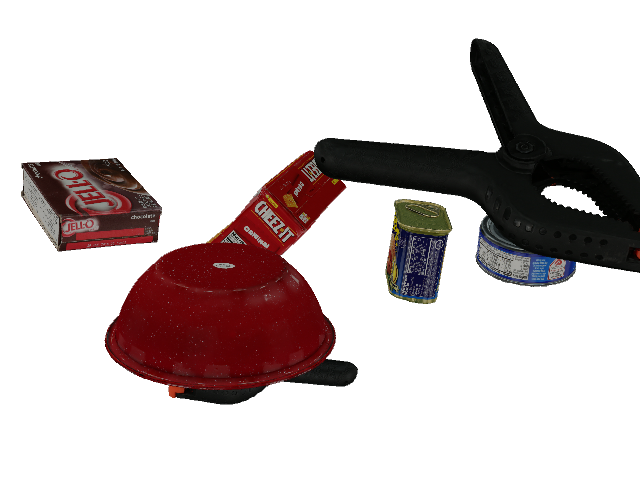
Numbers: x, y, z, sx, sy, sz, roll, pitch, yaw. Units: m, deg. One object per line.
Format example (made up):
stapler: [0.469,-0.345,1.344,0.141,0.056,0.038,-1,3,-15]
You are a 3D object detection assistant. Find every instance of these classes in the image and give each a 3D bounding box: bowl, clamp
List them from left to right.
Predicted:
bowl: [-0.068,0.042,0.740,0.162,0.055,0.162,2,20,-1]
clamp: [-0.063,0.101,0.990,0.171,0.039,0.120,-7,36,-21]
clamp: [0.110,-0.041,0.646,0.164,0.036,0.210,-30,53,-24]

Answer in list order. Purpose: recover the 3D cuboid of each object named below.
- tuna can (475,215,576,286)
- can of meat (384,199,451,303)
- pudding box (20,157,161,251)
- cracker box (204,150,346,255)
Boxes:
tuna can: [0.177,0.004,0.912,0.086,0.034,0.086,1,28,-1]
can of meat: [0.102,0.011,1.141,0.057,0.084,0.102,7,19,-2]
pudding box: [-0.201,-0.033,0.924,0.089,0.039,0.114,-5,27,-31]
cracker box: [-0.084,0.003,1.232,0.214,0.072,0.164,-42,4,26]
